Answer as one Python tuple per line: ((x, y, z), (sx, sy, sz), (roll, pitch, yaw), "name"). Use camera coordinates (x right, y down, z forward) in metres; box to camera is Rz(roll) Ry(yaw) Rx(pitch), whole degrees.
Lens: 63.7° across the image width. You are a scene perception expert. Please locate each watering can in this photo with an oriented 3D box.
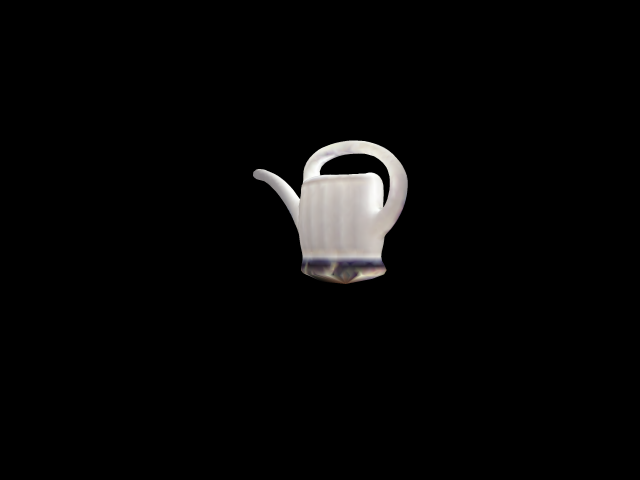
((0.003, -0.043, 0.850), (0.104, 0.225, 0.347), (4, -4, -43), "watering can")
